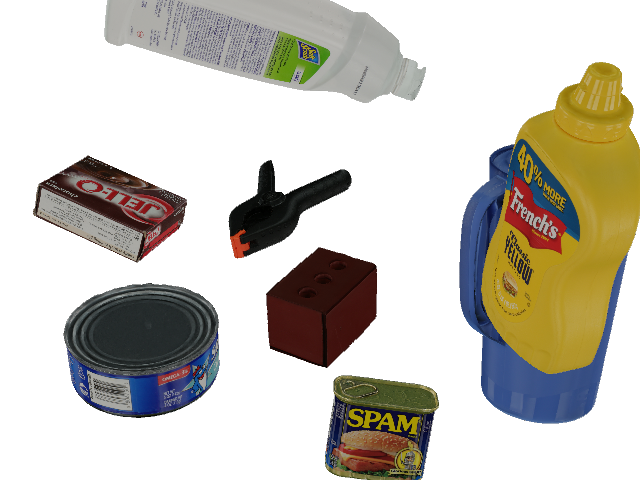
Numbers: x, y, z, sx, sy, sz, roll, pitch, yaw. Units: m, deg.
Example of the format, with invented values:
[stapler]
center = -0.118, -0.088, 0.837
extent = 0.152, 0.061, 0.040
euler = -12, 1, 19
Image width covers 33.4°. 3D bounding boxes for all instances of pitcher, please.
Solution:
[pitcher]
center = 0.201, 0.041, 0.965
extent = 0.149, 0.243, 0.145
euler = 6, 22, 10

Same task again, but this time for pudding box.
[pudding box]
center = -0.194, -0.031, 0.989
extent = 0.113, 0.039, 0.090
euler = 22, 25, 10

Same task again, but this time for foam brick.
[foam brick]
center = 0.002, 0.049, 0.803
extent = 0.053, 0.051, 0.078
euler = 16, 35, 27

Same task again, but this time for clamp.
[clamp]
center = -0.041, -0.039, 1.206
extent = 0.120, 0.039, 0.171
euler = -2, 37, 26

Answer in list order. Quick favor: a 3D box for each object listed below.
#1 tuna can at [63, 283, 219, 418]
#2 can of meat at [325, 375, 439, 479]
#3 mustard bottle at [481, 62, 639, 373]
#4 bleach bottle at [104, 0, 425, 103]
[tuna can]
center = -0.100, 0.061, 0.603
extent = 0.086, 0.034, 0.086
euler = 0, 31, 0
[can of meat]
center = 0.057, 0.184, 1.035
extent = 0.102, 0.084, 0.057
euler = 8, 16, -2
[mustard bottle]
center = 0.144, -0.018, 0.624
extent = 0.058, 0.192, 0.096
euler = -9, 43, -16
[bleach bottle]
center = -0.041, -0.162, 0.847
extent = 0.250, 0.068, 0.103
euler = 19, -29, -5
